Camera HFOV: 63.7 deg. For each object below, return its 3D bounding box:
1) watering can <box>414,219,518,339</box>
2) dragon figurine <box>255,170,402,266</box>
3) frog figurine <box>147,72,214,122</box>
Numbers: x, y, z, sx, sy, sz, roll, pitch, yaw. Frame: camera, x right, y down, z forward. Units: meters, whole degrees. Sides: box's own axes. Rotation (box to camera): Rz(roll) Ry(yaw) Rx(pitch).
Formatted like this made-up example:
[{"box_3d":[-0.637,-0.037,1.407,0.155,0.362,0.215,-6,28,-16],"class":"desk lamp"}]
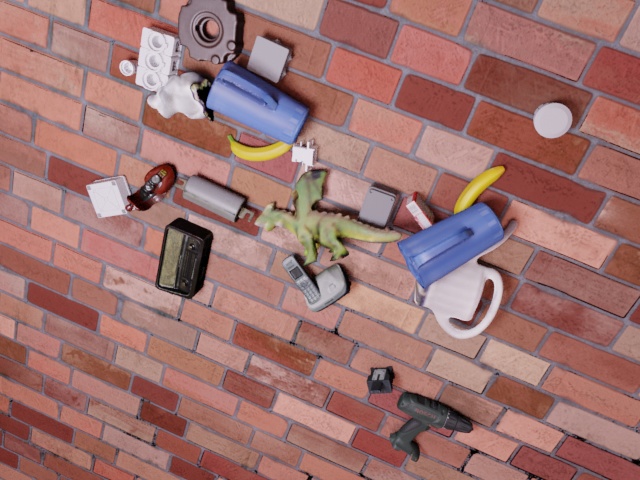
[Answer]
[{"box_3d":[0.378,0.088,1.363,0.225,0.345,0.104,16,9,11],"class":"watering can"},{"box_3d":[0.004,-0.069,1.377,0.407,0.242,0.123,-15,5,28],"class":"dragon figurine"},{"box_3d":[-0.362,-0.373,1.356,0.159,0.124,0.135,2,-19,21],"class":"frog figurine"}]
